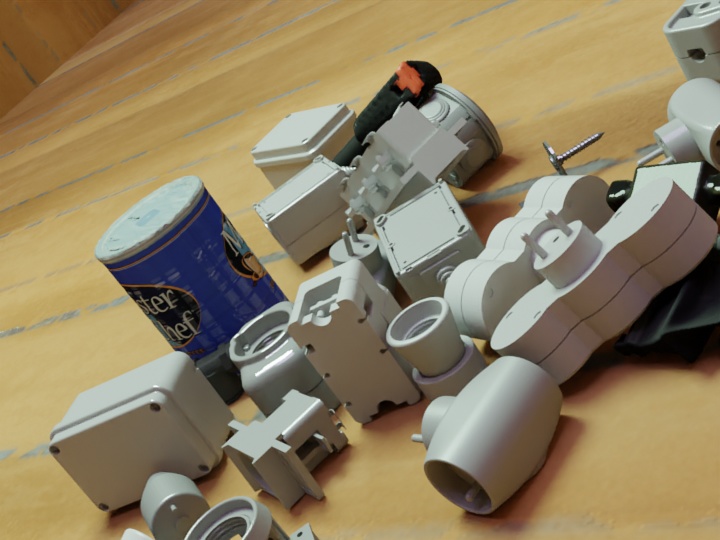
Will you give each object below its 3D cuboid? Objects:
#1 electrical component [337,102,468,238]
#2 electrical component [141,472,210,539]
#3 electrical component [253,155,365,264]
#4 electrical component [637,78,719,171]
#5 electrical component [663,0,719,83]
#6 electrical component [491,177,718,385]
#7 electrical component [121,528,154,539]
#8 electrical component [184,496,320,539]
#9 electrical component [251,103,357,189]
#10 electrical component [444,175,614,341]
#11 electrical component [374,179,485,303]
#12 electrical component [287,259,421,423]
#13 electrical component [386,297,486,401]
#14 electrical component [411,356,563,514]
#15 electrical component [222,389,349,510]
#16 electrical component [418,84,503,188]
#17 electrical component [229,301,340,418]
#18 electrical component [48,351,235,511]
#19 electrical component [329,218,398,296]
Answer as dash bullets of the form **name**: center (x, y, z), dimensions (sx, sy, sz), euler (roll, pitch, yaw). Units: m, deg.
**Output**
- **electrical component**: center (0.030, -0.077, 0.858), dimensions (0.078, 0.063, 0.121), euler (-46, -3, -26)
- **electrical component**: center (-0.127, 0.156, 0.721), dimensions (0.040, 0.040, 0.078), euler (-40, 24, -11)
- **electrical component**: center (-0.037, -0.056, 0.972), dimensions (0.096, 0.061, 0.062), euler (-36, 24, -4)
- **electrical component**: center (0.223, -0.087, 0.714), dimensions (0.079, 0.044, 0.077), euler (-31, 24, 9)
- **electrical component**: center (0.278, -0.182, 0.801), dimensions (0.095, 0.059, 0.054), euler (-46, 26, -25)
- **electrical component**: center (0.124, -0.002, 0.605), dimensions (0.138, 0.074, 0.052), euler (-45, 10, 18)
- **electrical component**: center (-0.146, 0.199, 0.665), dimensions (0.044, 0.044, 0.065), euler (-3, 44, 50)
- **electrical component**: center (-0.063, 0.165, 0.602), dimensions (0.078, 0.057, 0.058), euler (-35, 24, 0)
- **electrical component**: center (-0.051, -0.126, 1.124), dimensions (0.113, 0.057, 0.078), euler (0, 41, 52)
- **electrical component**: center (0.122, -0.008, 0.688), dimensions (0.138, 0.052, 0.074), euler (-46, 26, -23)
- **electrical component**: center (0.058, -0.008, 0.769), dimensions (0.062, 0.061, 0.096), euler (-31, 32, 7)
- **electrical component**: center (0.000, 0.044, 0.703), dimensions (0.050, 0.089, 0.055), euler (-25, 26, 21)
- **electrical component**: center (0.049, 0.051, 0.669), dimensions (0.045, 0.055, 0.045), euler (-28, 24, 14)
- **electrical component**: center (0.061, 0.089, 0.596), dimensions (0.079, 0.044, 0.077), euler (-3, 39, 50)
- **electrical component**: center (-0.046, 0.113, 0.695), dimensions (0.064, 0.042, 0.081), euler (-41, 25, -23)
- **electrical component**: center (0.078, -0.113, 0.910), dimensions (0.051, 0.080, 0.080), euler (-44, 25, -8)
- **electrical component**: center (-0.054, 0.066, 0.770), dimensions (0.054, 0.059, 0.095), euler (-33, 24, 5)
- **electrical component**: center (-0.159, 0.119, 0.784), dimensions (0.113, 0.078, 0.057), euler (-24, 23, 23)
- **electrical component**: center (0.000, 0.000, 0.800), dimensions (0.043, 0.079, 0.077), euler (-6, 32, 16)
